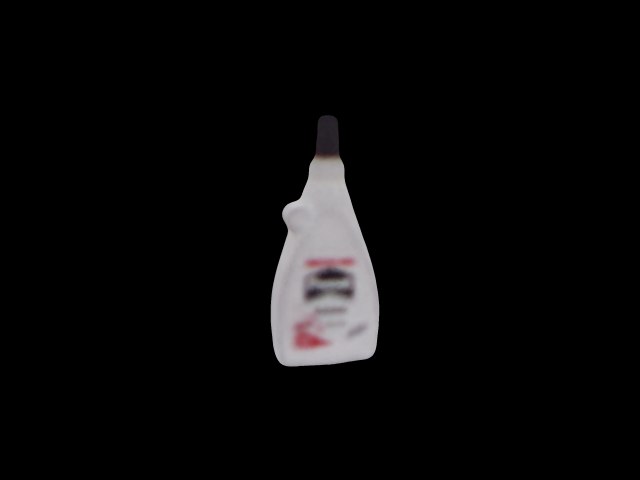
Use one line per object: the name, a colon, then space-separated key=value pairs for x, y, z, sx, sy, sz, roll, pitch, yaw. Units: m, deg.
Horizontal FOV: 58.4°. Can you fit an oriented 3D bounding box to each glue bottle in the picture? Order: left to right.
glue bottle: x=0.004 y=0.001 z=0.400 sx=0.078 sy=0.173 sz=0.037 roll=-4 pitch=14 yaw=-15
